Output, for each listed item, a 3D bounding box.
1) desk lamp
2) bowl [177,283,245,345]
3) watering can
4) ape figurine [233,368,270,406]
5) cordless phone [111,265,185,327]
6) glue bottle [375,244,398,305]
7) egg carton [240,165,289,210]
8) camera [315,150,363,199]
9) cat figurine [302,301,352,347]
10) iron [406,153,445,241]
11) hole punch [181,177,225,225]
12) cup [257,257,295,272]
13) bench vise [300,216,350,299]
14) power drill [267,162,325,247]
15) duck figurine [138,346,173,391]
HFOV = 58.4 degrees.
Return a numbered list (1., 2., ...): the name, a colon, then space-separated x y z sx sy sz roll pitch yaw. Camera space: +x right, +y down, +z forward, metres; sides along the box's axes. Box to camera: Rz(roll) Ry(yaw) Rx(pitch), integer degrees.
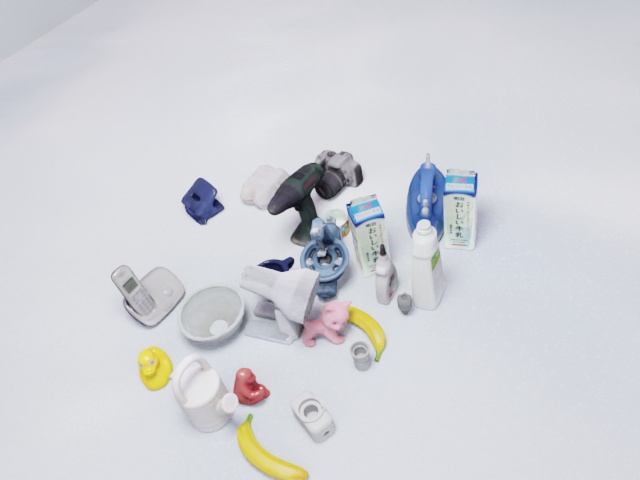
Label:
1. desk lamp: -0.090 0.141 1.292 0.202 0.214 0.118 7 49 19
2. bowl: -0.253 0.189 1.380 0.167 0.075 0.167 -6 46 7
3. watering can: -0.242 0.309 1.180 0.172 0.194 0.101 0 47 13
4. ape figurine: -0.155 0.309 1.233 0.076 0.092 0.077 -17 46 -4
5. cordless phone: -0.428 0.110 1.416 0.093 0.185 0.148 19 54 27
6. glue bottle: 0.151 0.071 1.333 0.037 0.173 0.078 11 51 22
7. egg carton: -0.161 -0.158 1.691 0.107 0.069 0.150 17 53 26
8. camera: 0.032 -0.192 1.660 0.142 0.101 0.137 24 57 31
9. cat figurine: 0.014 0.181 1.299 0.127 0.118 0.067 -8 46 5
10. iron: 0.279 -0.101 1.490 0.118 0.142 0.258 0 47 13
11. hole punch: -0.349 -0.115 1.677 0.101 0.091 0.108 -37 51 -22
12. cup: -0.104 0.101 1.417 0.118 0.095 0.091 -39 51 -23
13. bench vise: 0.001 0.008 1.394 0.121 0.220 0.207 -14 46 -1
14. power drill: -0.052 -0.085 1.502 0.075 0.209 0.230 13 52 24
15. duck figurine: -0.388 0.281 1.314 0.077 0.086 0.104 -16 46 -2
